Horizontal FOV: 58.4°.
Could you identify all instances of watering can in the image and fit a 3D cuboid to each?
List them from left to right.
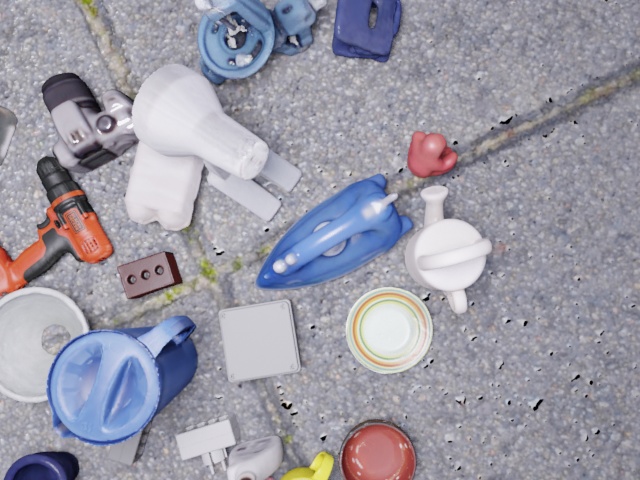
[{"bbox_3d":[0.174,0.014,0.796,0.101,0.194,0.173,-35,86,-1],"label":"watering can"}]

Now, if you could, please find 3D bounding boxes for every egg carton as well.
[{"bbox_3d":[-0.234,-0.092,0.875,0.107,0.069,0.150,12,87,2],"label":"egg carton"}]

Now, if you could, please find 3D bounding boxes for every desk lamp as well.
[{"bbox_3d":[-0.136,-0.132,0.803,0.203,0.213,0.118,33,88,3],"label":"desk lamp"}]

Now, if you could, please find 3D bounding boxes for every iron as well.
[{"bbox_3d":[0.008,0.003,0.827,0.258,0.141,0.118,-32,86,-1],"label":"iron"}]

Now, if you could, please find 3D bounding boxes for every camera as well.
[{"bbox_3d":[-0.353,-0.193,0.869,0.143,0.101,0.137,-30,86,0],"label":"camera"}]

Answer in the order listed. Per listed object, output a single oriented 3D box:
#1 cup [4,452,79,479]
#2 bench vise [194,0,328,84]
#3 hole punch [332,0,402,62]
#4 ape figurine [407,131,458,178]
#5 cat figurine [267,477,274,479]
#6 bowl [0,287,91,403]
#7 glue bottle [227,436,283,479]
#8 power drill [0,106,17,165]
[{"bbox_3d":[-0.395,0.362,0.838,0.091,0.095,0.118,-5,86,1],"label":"cup"},{"bbox_3d":[-0.096,-0.321,0.811,0.207,0.220,0.121,-44,86,-1],"label":"bench vise"},{"bbox_3d":[0.072,-0.339,0.872,0.101,0.091,0.109,9,87,2],"label":"hole punch"},{"bbox_3d":[0.167,-0.133,0.856,0.076,0.092,0.078,-36,86,-1],"label":"ape figurine"},{"bbox_3d":[-0.111,0.410,0.817,0.067,0.118,0.128,13,87,3],"label":"cat figurine"},{"bbox_3d":[-0.413,0.153,0.862,0.167,0.075,0.167,0,86,2],"label":"bowl"},{"bbox_3d":[-0.096,0.317,0.794,0.078,0.173,0.037,-12,86,1],"label":"glue bottle"},{"bbox_3d":[-0.533,-0.178,0.818,0.075,0.208,0.230,17,87,3],"label":"power drill"}]
